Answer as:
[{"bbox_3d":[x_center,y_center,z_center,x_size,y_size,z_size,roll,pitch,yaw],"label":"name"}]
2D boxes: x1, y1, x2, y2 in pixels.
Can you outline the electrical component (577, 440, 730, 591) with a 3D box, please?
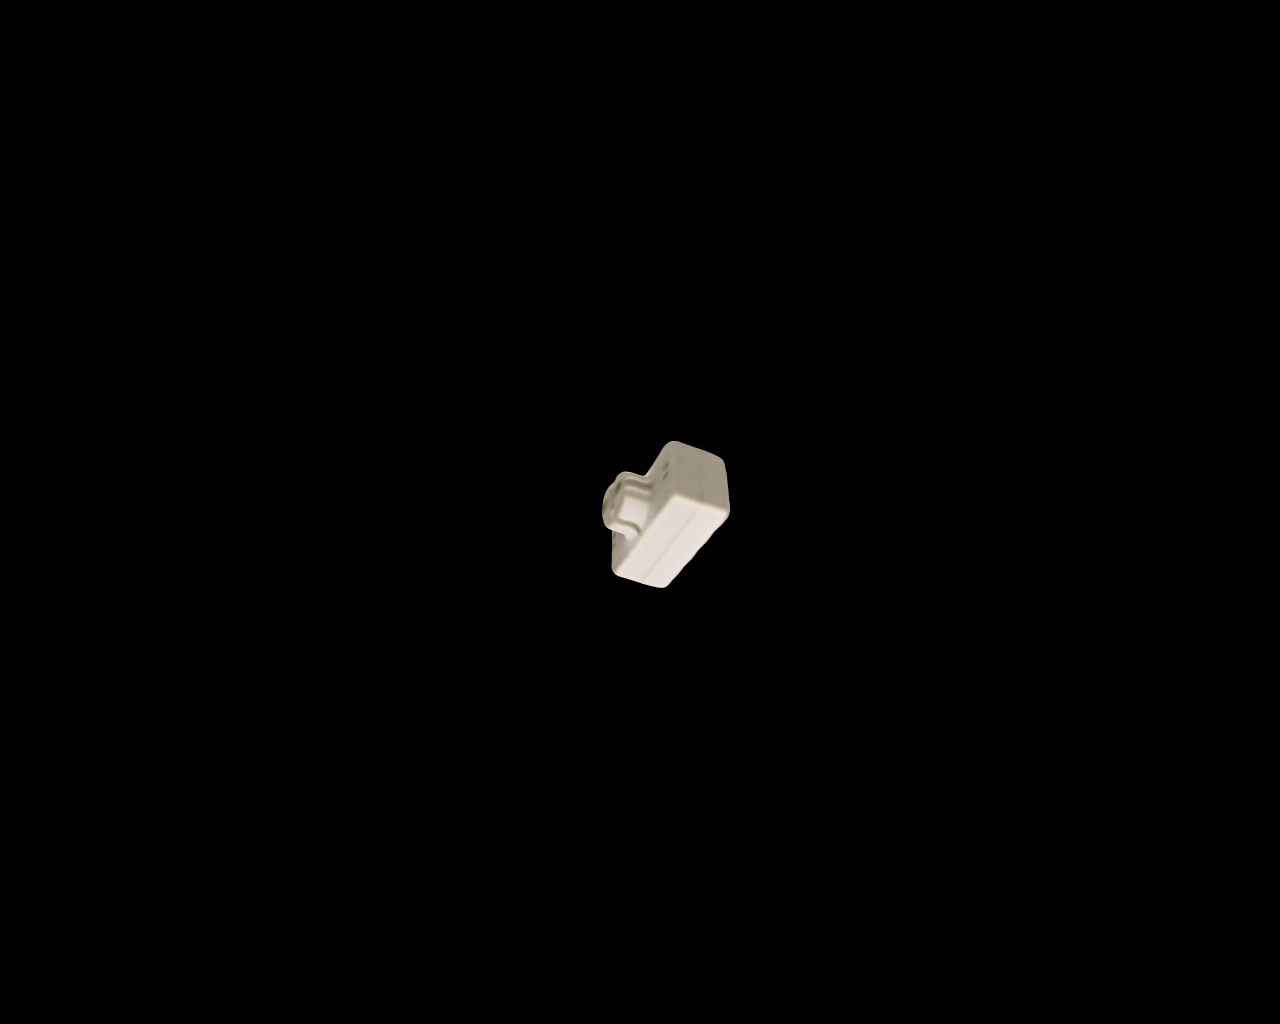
[{"bbox_3d":[0.001,-0.003,0.650,0.076,0.047,0.083,19,-46,-19],"label":"electrical component"}]
